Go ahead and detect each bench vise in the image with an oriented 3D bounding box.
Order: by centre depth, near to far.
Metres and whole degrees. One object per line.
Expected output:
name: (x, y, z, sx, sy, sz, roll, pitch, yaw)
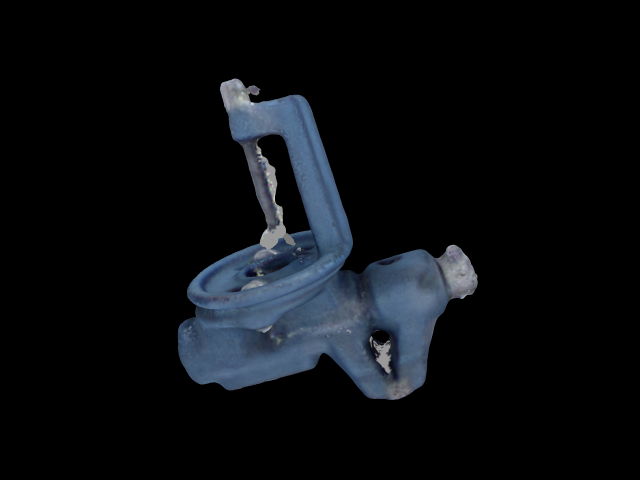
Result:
bench vise: (0.000, -0.002, 0.411, 0.208, 0.220, 0.121, -5, 16, -17)
